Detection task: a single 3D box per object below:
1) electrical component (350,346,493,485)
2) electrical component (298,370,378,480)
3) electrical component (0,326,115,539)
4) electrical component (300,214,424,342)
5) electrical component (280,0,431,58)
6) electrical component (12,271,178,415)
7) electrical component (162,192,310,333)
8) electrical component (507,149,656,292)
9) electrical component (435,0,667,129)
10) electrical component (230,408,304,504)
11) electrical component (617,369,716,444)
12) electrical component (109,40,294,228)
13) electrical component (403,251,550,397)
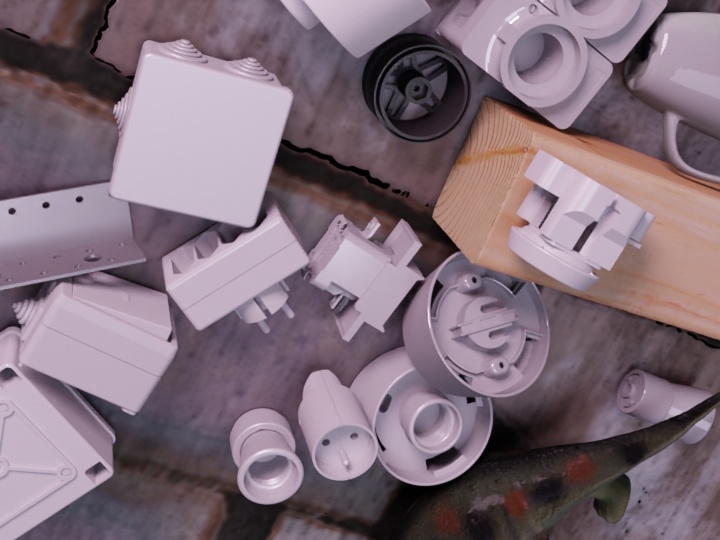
[{"bbox_3d":[0.042,0.102,0.763,0.099,0.064,0.099,-4,102,-17],"label":"electrical component"},{"bbox_3d":[-0.019,0.100,0.723,0.043,0.081,0.043,-6,115,-12],"label":"electrical component"},{"bbox_3d":[-0.232,0.110,0.689,0.109,0.056,0.108,-33,118,3],"label":"electrical component"},{"bbox_3d":[0.000,0.000,0.704,0.064,0.042,0.081,32,103,-21],"label":"electrical component"},{"bbox_3d":[-0.018,-0.166,0.588,0.060,0.108,0.108,-37,118,12],"label":"electrical component"},{"bbox_3d":[-0.166,0.034,0.666,0.096,0.061,0.061,28,105,-24],"label":"electrical component"},{"bbox_3d":[-0.070,0.008,0.686,0.083,0.047,0.075,-32,118,2],"label":"electrical component"},{"bbox_3d":[0.120,-0.025,0.610,0.078,0.058,0.057,26,102,-23],"label":"electrical component"},{"bbox_3d":[0.131,-0.172,0.644,0.089,0.061,0.150,32,103,-25],"label":"electrical component"},{"bbox_3d":[-0.065,0.127,0.738,0.045,0.055,0.045,-5,115,-11],"label":"electrical component"},{"bbox_3d":[0.227,0.100,0.807,0.065,0.044,0.044,22,107,-17],"label":"electrical component"},{"bbox_3d":[-0.096,-0.081,0.637,0.100,0.048,0.099,12,111,-19],"label":"electrical component"},{"bbox_3d":[0.078,0.037,0.709,0.099,0.064,0.099,5,76,-19],"label":"electrical component"}]
